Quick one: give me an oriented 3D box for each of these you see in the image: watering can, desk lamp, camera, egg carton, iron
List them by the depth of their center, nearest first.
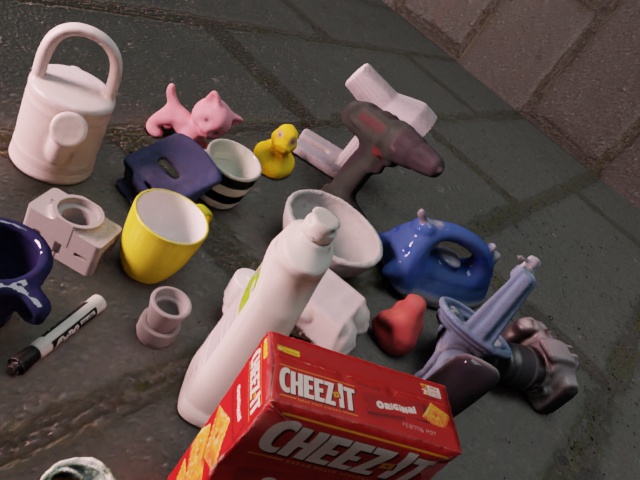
[{"bbox_3d":[-0.299,-0.165,0.693,0.101,0.194,0.172,-5,49,-46],"label":"watering can"},{"bbox_3d":[-0.008,0.086,0.749,0.150,0.069,0.107,39,32,6],"label":"egg carton"},{"bbox_3d":[0.324,0.183,0.900,0.137,0.100,0.143,16,36,-28],"label":"camera"},{"bbox_3d":[0.219,0.032,0.965,0.259,0.141,0.118,17,36,-27],"label":"iron"},{"bbox_3d":[0.086,-0.214,1.099,0.203,0.213,0.118,31,32,-7],"label":"desk lamp"}]

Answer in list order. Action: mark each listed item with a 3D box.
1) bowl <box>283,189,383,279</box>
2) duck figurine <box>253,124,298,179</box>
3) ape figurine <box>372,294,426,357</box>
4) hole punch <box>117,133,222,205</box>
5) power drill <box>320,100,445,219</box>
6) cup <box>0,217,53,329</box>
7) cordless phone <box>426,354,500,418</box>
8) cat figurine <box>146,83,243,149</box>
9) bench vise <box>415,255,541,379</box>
[{"bbox_3d":[0.008,0.003,0.869,0.168,0.074,0.167,24,33,-17],"label":"bowl"},{"bbox_3d":[-0.068,-0.168,1.015,0.078,0.086,0.104,28,32,-11],"label":"duck figurine"},{"bbox_3d":[0.119,0.113,0.810,0.078,0.092,0.076,22,34,-19],"label":"ape figurine"},{"bbox_3d":[-0.202,-0.082,0.771,0.108,0.091,0.101,46,33,17],"label":"hole punch"},{"bbox_3d":[0.092,-0.124,0.989,0.076,0.208,0.229,-1,46,-43],"label":"power drill"},{"bbox_3d":[-0.289,0.049,0.513,0.117,0.095,0.092,42,32,11],"label":"cup"},{"bbox_3d":[0.092,0.165,0.626,0.148,0.185,0.094,28,32,-11],"label":"cordless phone"},{"bbox_3d":[-0.194,-0.196,0.906,0.128,0.117,0.067,32,32,-4],"label":"cat figurine"},{"bbox_3d":[0.221,0.129,0.761,0.122,0.219,0.207,28,32,-11],"label":"bench vise"}]
